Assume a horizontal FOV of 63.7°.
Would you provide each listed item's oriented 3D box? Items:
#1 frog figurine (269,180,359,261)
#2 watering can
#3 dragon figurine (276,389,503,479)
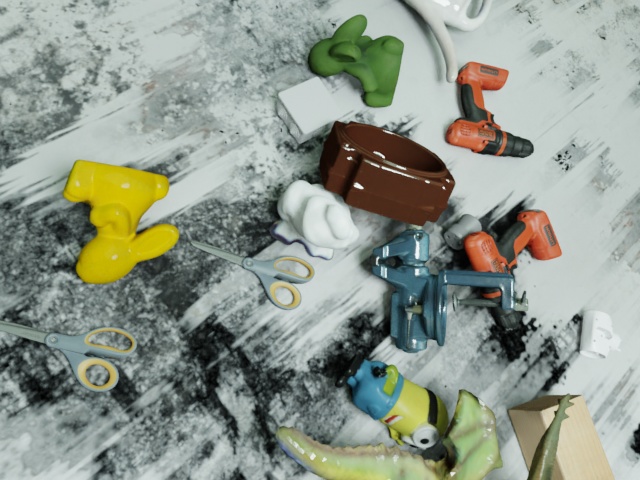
[{"bbox_3d":[0.002,-0.040,0.801,0.137,0.157,0.124,44,64,0],"label":"frog figurine"},{"bbox_3d":[0.245,-0.497,1.067,0.224,0.102,0.354,26,65,-6],"label":"watering can"},{"bbox_3d":[0.145,0.310,0.710,0.246,0.122,0.406,-45,110,-19],"label":"dragon figurine"}]
